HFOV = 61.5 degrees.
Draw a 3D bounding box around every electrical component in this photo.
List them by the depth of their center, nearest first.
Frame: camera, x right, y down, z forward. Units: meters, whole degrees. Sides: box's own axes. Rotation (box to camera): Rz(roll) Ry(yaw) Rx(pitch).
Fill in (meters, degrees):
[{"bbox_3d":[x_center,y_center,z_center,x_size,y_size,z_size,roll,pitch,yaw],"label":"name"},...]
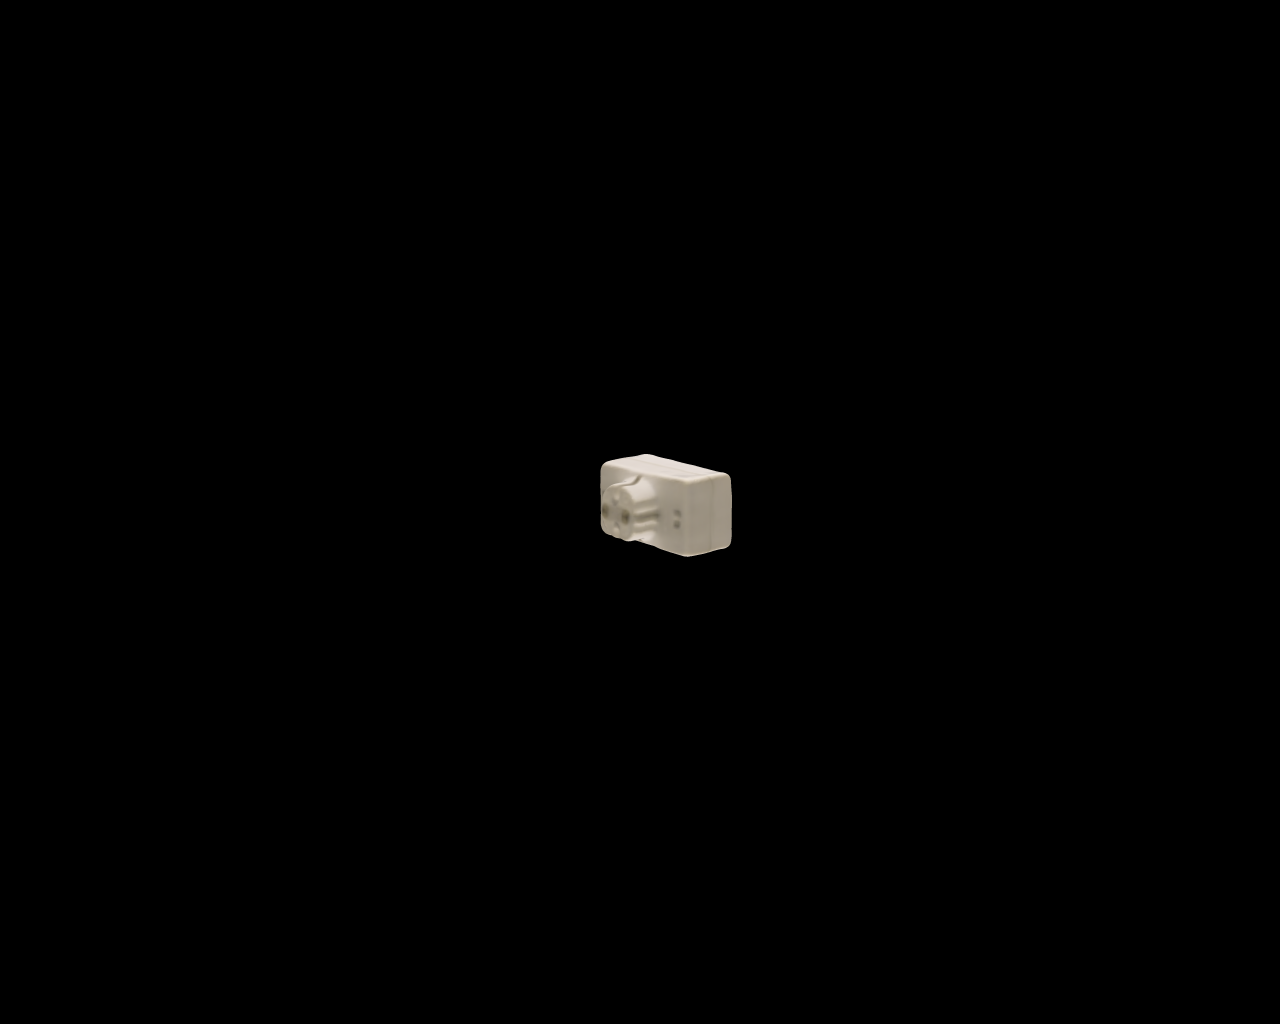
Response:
[{"bbox_3d":[0.001,-0.003,0.650,0.076,0.047,0.083,-11,17,-38],"label":"electrical component"}]
